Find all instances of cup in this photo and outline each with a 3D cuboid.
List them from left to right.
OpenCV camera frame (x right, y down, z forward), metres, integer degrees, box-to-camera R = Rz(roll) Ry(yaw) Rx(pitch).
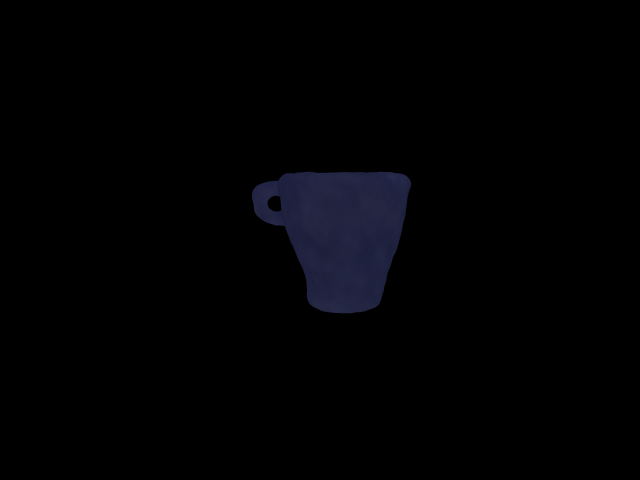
[{"bbox_3d":[0.004,0.001,0.400,0.117,0.095,0.092,1,4,24],"label":"cup"}]
